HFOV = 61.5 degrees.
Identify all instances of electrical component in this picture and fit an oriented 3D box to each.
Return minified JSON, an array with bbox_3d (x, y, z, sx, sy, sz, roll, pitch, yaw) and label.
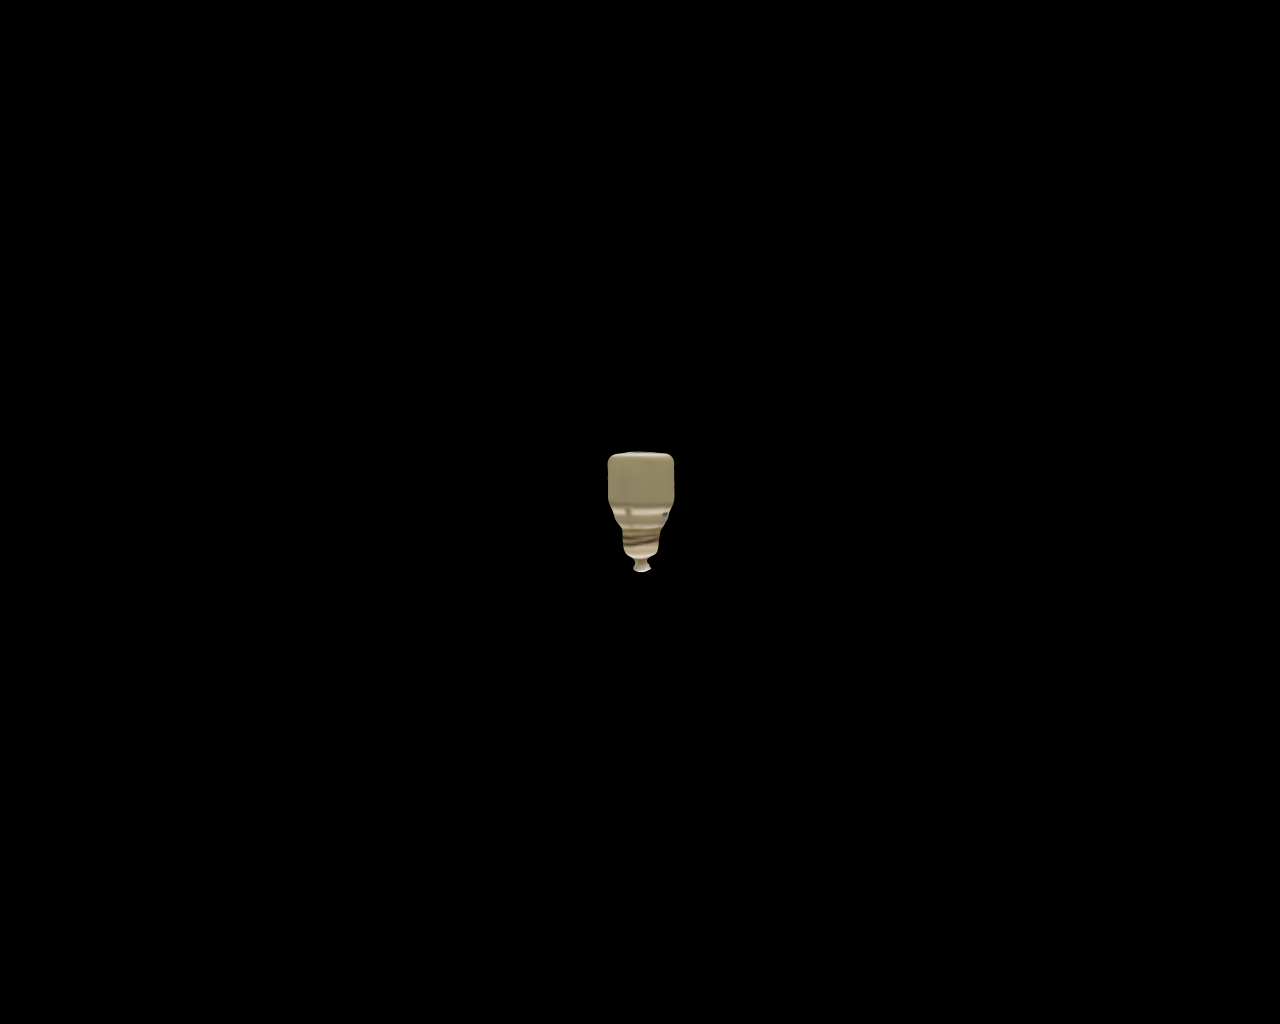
[{"bbox_3d":[0.001,-0.003,0.650,0.040,0.078,0.040,0,4,0],"label":"electrical component"}]
